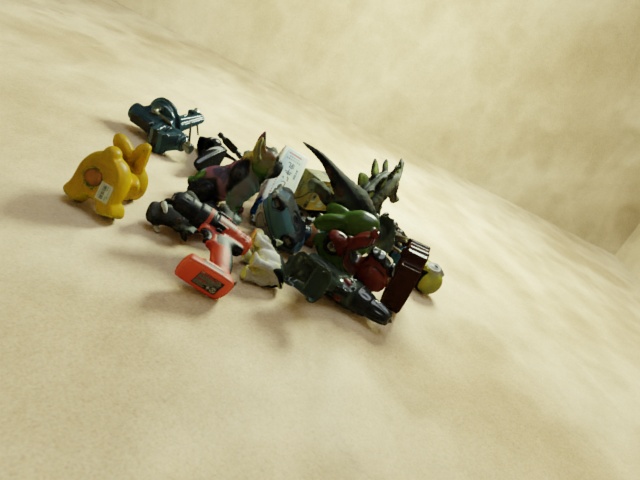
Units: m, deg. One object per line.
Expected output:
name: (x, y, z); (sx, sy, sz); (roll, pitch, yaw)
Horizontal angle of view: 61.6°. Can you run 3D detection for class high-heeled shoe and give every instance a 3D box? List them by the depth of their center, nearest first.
high-heeled shoe: (-0.327, -0.249, 1.495); (0.145, 0.086, 0.249); (30, 16, 9)

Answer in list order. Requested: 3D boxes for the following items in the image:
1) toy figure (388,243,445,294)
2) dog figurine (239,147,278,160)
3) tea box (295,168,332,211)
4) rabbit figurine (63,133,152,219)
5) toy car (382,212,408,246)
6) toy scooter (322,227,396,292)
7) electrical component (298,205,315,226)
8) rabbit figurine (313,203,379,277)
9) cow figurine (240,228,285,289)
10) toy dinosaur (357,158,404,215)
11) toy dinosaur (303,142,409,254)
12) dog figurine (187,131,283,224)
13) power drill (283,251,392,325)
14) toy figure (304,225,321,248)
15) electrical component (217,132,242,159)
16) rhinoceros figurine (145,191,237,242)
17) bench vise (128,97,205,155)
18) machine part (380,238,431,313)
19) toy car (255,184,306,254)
toy figure: (0.262, 0.076, 1.468); (0.082, 0.089, 0.180); (-10, 33, -39)
dog figurine: (-0.203, -0.191, 1.532); (0.172, 0.121, 0.191); (-13, 9, -25)
tea box: (0.003, -0.138, 1.502); (0.068, 0.098, 0.169); (40, 19, 24)
rabbit figurine: (-0.405, -0.130, 1.079); (0.122, 0.162, 0.173); (19, 2, 11)
toy car: (0.226, -0.025, 1.625); (0.089, 0.053, 0.202); (55, 11, 19)
toy scooter: (0.103, 0.034, 1.175); (0.183, 0.135, 0.075); (45, 43, -14)
electrical component: (-0.059, -0.064, 1.443); (0.078, 0.045, 0.102); (15, 25, -33)
rabbit figurine: (0.068, -0.020, 1.269); (0.159, 0.170, 0.121); (39, 44, -2)
cow figurine: (-0.111, 0.036, 1.130); (0.098, 0.068, 0.167); (27, 24, -18)
toy dinosaur: (0.151, -0.130, 1.639); (0.105, 0.198, 0.471); (24, 52, 21)
toy dinosaur: (0.091, -0.076, 1.362); (0.192, 0.131, 0.404); (23, -19, 43)
dog figurine: (-0.197, -0.163, 1.272); (0.191, 0.219, 0.108); (26, 18, -8)
power drill: (0.031, 0.095, 1.106); (0.232, 0.086, 0.207); (36, 11, 29)
toy figure: (-0.002, -0.004, 1.366); (0.154, 0.057, 0.064); (16, 15, -17)
electrical component: (-0.252, -0.266, 1.518); (0.094, 0.021, 0.063); (46, 1, -9)
rhinoceros figurine: (-0.268, -0.041, 1.123); (0.190, 0.073, 0.112); (16, 35, -32)
bench vise: (-0.403, -0.325, 1.505); (0.224, 0.128, 0.240); (24, 33, 20)
machine part: (0.197, 0.083, 1.260); (0.056, 0.179, 0.179); (27, 21, 5)
toy car: (-0.101, -0.043, 1.261); (0.103, 0.161, 0.109); (-12, 22, 18)
